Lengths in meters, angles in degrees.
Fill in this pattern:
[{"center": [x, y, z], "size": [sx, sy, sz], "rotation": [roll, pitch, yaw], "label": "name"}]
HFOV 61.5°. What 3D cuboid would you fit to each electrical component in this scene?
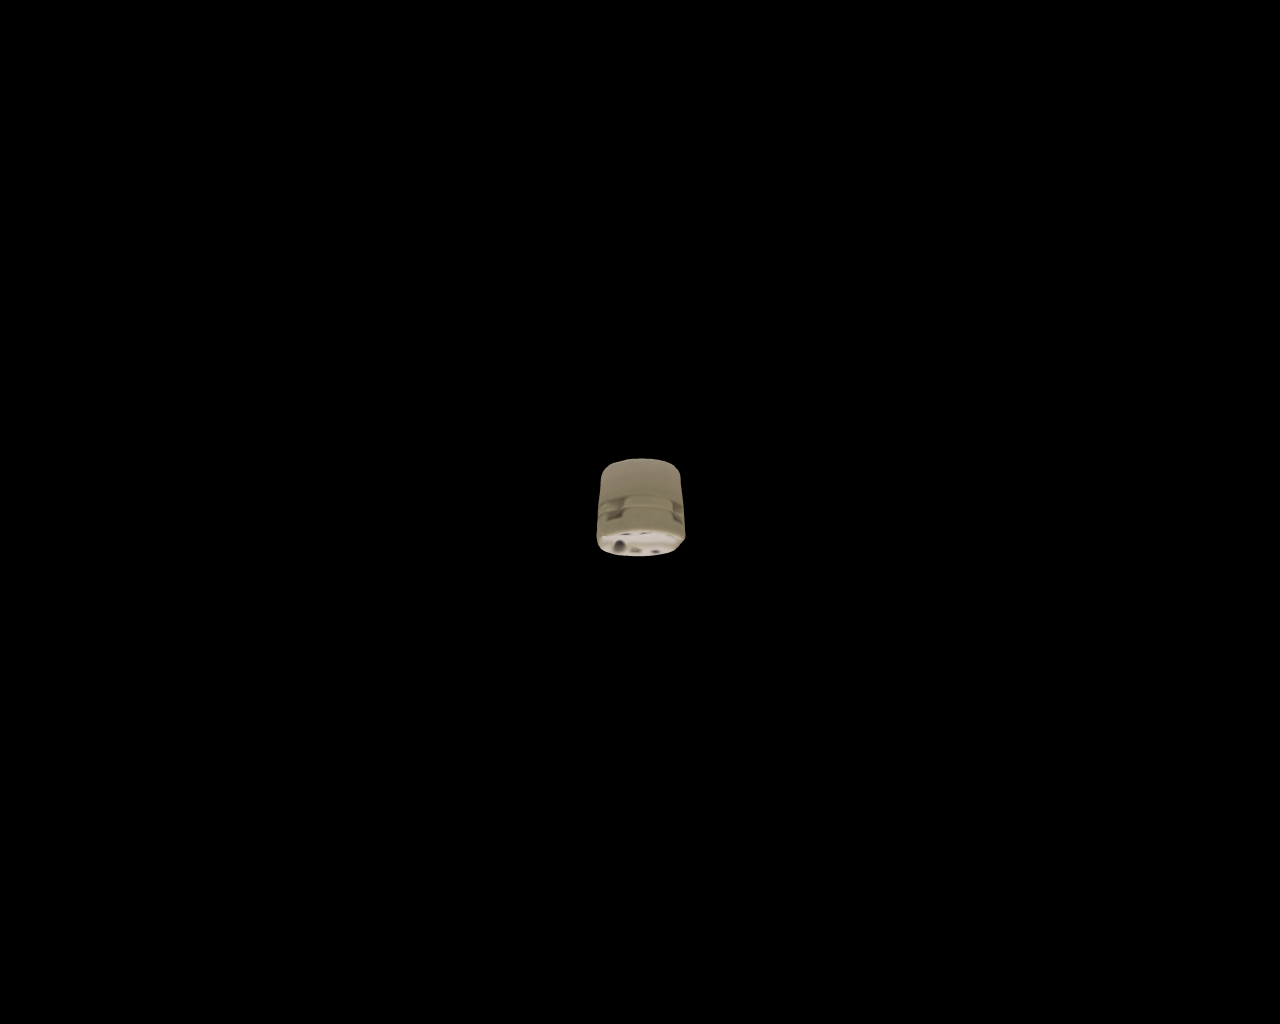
[{"center": [0.001, -0.003, 0.650], "size": [0.055, 0.047, 0.055], "rotation": [0, -19, 0], "label": "electrical component"}]
